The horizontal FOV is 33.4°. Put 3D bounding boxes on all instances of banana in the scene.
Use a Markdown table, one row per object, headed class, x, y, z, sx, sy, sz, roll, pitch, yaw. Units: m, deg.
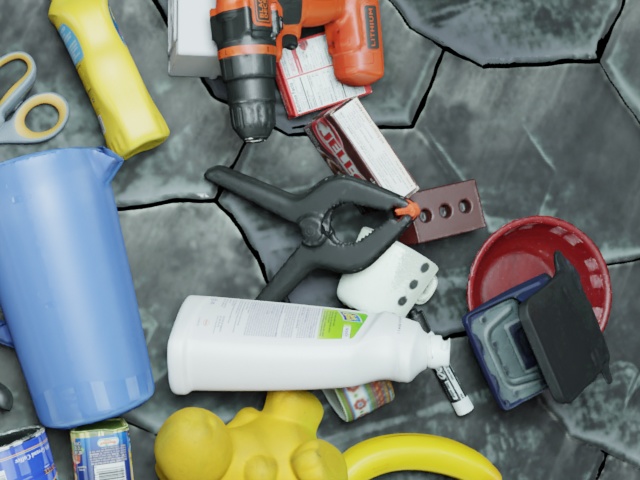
| class | x | y | z | sx | sy | sz | roll | pitch | yaw |
| --- | --- | --- | --- | --- | --- | --- | --- | --- | --- |
| banana | 0.090 | 0.229 | 1.081 | 0.197 | 0.037 | 0.069 | -5 | 94 | -15 |

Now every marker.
| class | x | y | z | sx | sy | sz | roll | pitch | yaw |
| --- | --- | --- | --- | --- | --- | --- | --- | --- | --- |
| marker | 0.123 | 0.125 | 1.103 | 0.020 | 0.020 | 0.121 | -29 | 95 | -14 |

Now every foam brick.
| class | x | y | z | sx | sy | sz | roll | pitch | yaw |
| --- | --- | --- | --- | --- | --- | --- | --- | --- | --- |
| foam brick | 0.120 | -0.028 | 1.092 | 0.078 | 0.051 | 0.053 | -14 | 91 | -15 |

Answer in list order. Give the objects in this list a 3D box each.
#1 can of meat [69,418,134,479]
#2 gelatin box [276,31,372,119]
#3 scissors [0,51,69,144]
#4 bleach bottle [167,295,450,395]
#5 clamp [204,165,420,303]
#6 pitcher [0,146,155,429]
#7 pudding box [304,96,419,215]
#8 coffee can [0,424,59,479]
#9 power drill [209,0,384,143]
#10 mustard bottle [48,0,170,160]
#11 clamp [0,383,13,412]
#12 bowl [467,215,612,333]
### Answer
| class | x | y | z | sx | sy | sz | roll | pitch | yaw |
| --- | --- | --- | --- | --- | --- | --- | --- | --- | --- |
| can of meat | -0.199 | 0.210 | 0.974 | 0.057 | 0.102 | 0.084 | -5 | 87 | -15 |
| gelatin box | -0.001 | -0.169 | 1.078 | 0.089 | 0.030 | 0.073 | -20 | 94 | -15 |
| scissors | -0.311 | -0.081 | 1.001 | 0.096 | 0.016 | 0.201 | 29 | 81 | -12 |
| bleach bottle | -0.007 | 0.101 | 0.982 | 0.251 | 0.102 | 0.068 | 3 | 119 | 5 |
| clamp | -0.007 | 0.001 | 1.023 | 0.210 | 0.036 | 0.164 | -5 | 94 | 18 |
| pitcher | -0.240 | 0.043 | 0.965 | 0.144 | 0.149 | 0.243 | -17 | 95 | -36 |
| pudding box | 0.039 | -0.082 | 1.053 | 0.039 | 0.090 | 0.113 | -39 | 98 | -15 |
| coffee can | -0.277 | 0.248 | 0.951 | 0.102 | 0.103 | 0.140 | -16 | 92 | -15 |
| power drill | -0.019 | -0.182 | 0.982 | 0.187 | 0.057 | 0.184 | -7 | 93 | -49 |
| mustard bottle | -0.204 | -0.171 | 0.991 | 0.058 | 0.096 | 0.191 | -25 | 94 | -12 |
| clamp | -0.354 | 0.103 | 0.970 | 0.120 | 0.039 | 0.171 | -14 | 91 | -16 |
| bowl | 0.219 | 0.056 | 1.111 | 0.162 | 0.055 | 0.162 | 1 | 88 | -15 |
